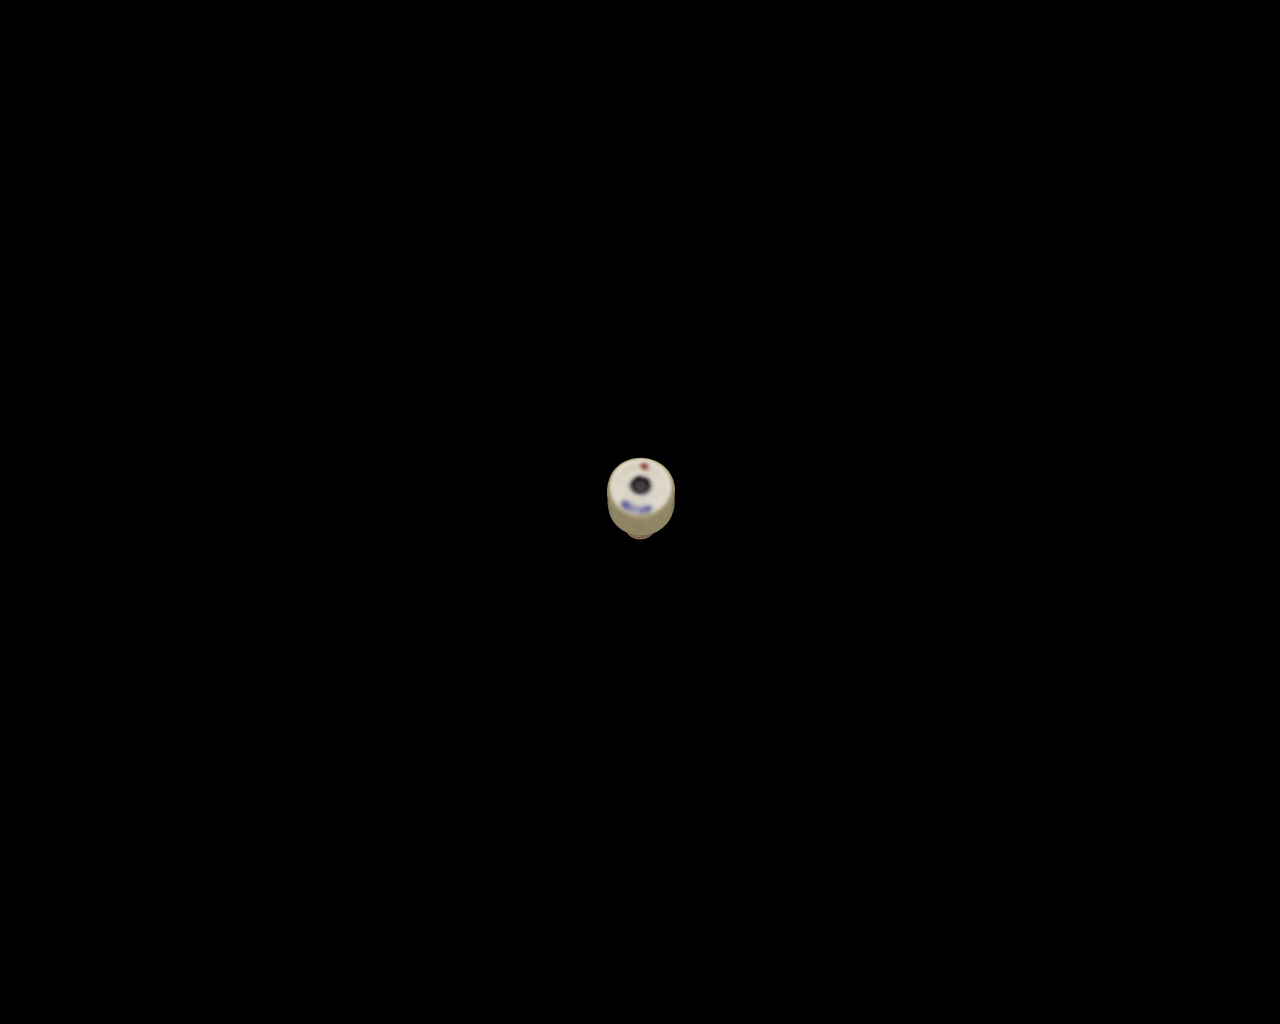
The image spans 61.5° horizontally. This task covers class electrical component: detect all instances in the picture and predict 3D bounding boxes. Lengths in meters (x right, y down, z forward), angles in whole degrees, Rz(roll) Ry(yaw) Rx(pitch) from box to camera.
[{"bbox_3d":[0.001,-0.003,0.650,0.040,0.040,0.078,0,-23,0],"label":"electrical component"}]
